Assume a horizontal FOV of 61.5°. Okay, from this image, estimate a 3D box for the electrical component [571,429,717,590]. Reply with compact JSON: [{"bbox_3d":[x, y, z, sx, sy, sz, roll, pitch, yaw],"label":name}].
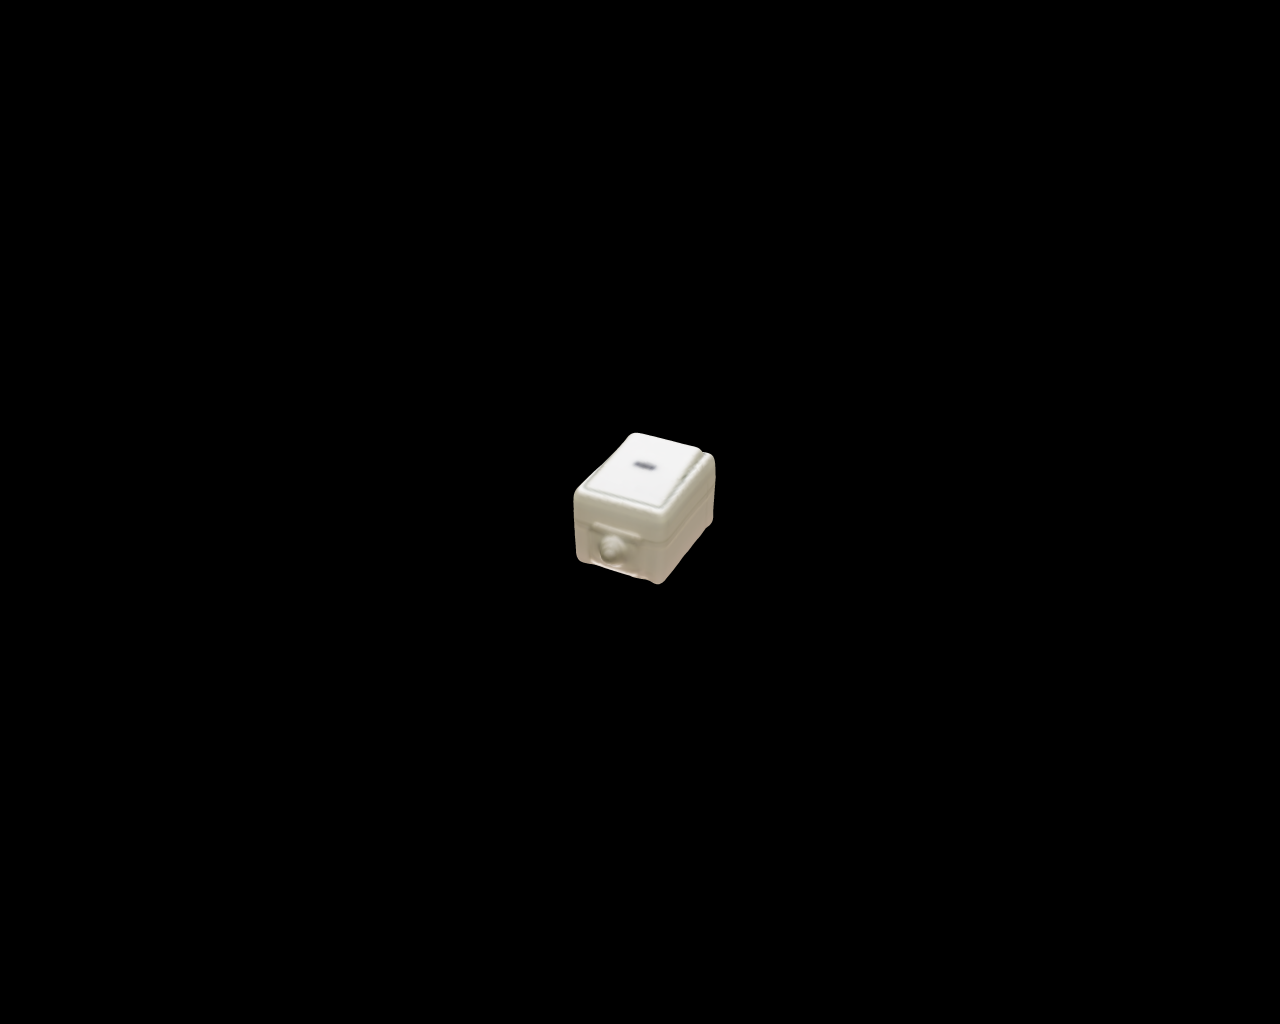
[{"bbox_3d":[0.001,-0.003,0.650,0.062,0.061,0.096,16,37,22],"label":"electrical component"}]
